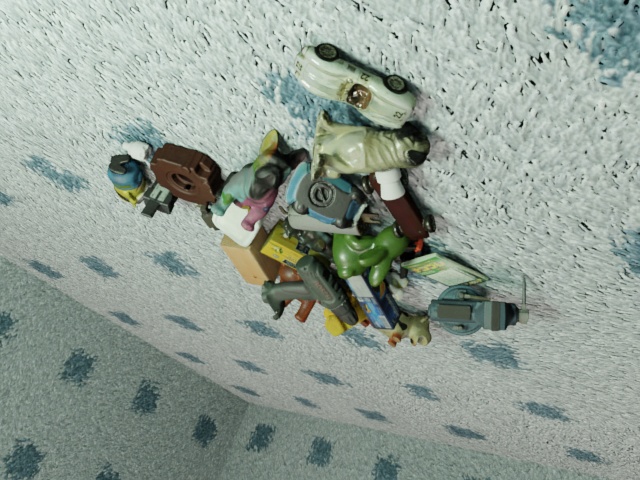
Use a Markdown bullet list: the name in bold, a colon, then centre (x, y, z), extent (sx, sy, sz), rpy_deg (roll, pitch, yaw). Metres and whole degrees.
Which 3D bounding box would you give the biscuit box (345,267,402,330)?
- **biscuit box**: centre (0.133, 0.136, 1.336), extent (0.059, 0.063, 0.202), rpy_deg (-4, 130, 39)

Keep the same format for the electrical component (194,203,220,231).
- **electrical component**: centre (-0.280, -0.068, 1.405), extent (0.078, 0.045, 0.102), rpy_deg (-20, 142, 13)

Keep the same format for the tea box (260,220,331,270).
- **tea box**: centre (-0.057, 0.027, 1.387), extent (0.169, 0.068, 0.098), rpy_deg (26, 151, -11)

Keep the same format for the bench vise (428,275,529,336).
- **bench vise**: centre (0.372, 0.163, 1.270), extent (0.224, 0.128, 0.240), rpy_deg (-11, 174, 14)

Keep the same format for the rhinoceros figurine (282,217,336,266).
- **rhinoceros figurine**: centre (-0.003, -0.004, 1.299), extent (0.190, 0.073, 0.112), rpy_deg (32, 161, -24)

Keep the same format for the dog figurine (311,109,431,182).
- **dog figurine**: centre (0.084, -0.153, 0.950), extent (0.191, 0.121, 0.172), rpy_deg (6, -173, -7)

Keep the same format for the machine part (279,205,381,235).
- **machine part**: centre (0.019, -0.054, 1.178), extent (0.243, 0.079, 0.079), rpy_deg (5, 148, 27)

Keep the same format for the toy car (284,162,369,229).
- **toy car**: centre (0.016, -0.093, 1.083), extent (0.162, 0.109, 0.103), rpy_deg (24, -165, -2)

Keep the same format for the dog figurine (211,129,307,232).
- **dog figurine**: centre (-0.121, -0.133, 1.119), extent (0.108, 0.192, 0.219), rpy_deg (34, 116, -16)

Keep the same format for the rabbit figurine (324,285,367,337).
- **rabbit figurine**: centre (0.052, 0.163, 1.491), extent (0.173, 0.122, 0.162), rpy_deg (54, -171, 4)

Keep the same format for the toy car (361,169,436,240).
- **toy car**: centre (0.161, -0.073, 1.070), extent (0.089, 0.053, 0.202), rpy_deg (-14, 133, 33)

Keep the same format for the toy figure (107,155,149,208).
- **toy figure**: centre (-0.486, -0.155, 1.351), extent (0.089, 0.082, 0.180), rpy_deg (37, 163, 12)

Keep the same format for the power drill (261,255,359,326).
- **power drill**: centre (-0.033, 0.150, 1.373), extent (0.207, 0.086, 0.231), rpy_deg (-11, 124, 31)

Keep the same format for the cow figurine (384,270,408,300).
- **cow figurine**: centre (0.152, 0.128, 1.422), extent (0.098, 0.068, 0.167), rpy_deg (33, 148, -10)

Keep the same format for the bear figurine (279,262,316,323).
- **bear figurine**: centre (-0.075, 0.135, 1.519), extent (0.120, 0.132, 0.195), rpy_deg (36, 174, 28)

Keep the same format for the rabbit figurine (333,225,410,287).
- **rabbit figurine**: centre (0.114, 0.015, 1.185), extent (0.170, 0.159, 0.121), rpy_deg (-19, 122, 30)

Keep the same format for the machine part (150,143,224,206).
- **machine part**: centre (-0.313, -0.150, 1.264), extent (0.179, 0.056, 0.179), rpy_deg (18, 153, 9)

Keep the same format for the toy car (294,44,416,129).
- **toy car**: centre (0.053, -0.239, 0.840), extent (0.202, 0.056, 0.073), rpy_deg (23, 152, -4)

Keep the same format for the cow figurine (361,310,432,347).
- **cow figurine**: centre (0.229, 0.236, 1.529), extent (0.195, 0.127, 0.085), rpy_deg (33, 153, 9)

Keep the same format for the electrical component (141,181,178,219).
- **electrical component**: centre (-0.405, -0.098, 1.354), extent (0.075, 0.119, 0.047), rpy_deg (18, 152, 1)
